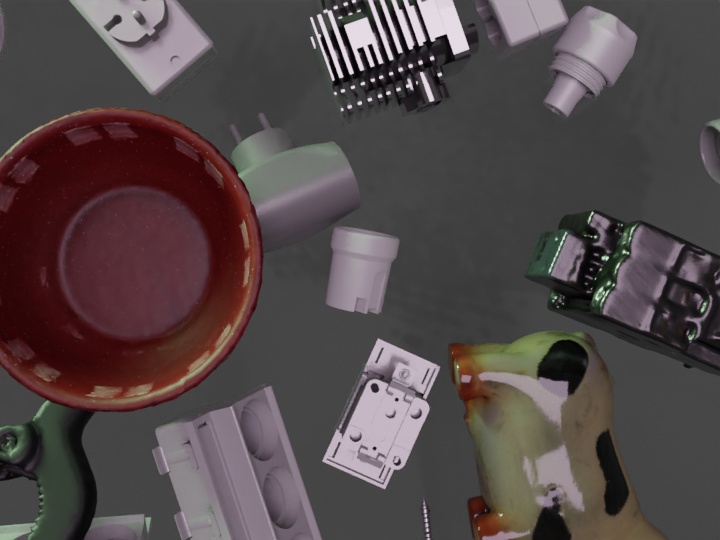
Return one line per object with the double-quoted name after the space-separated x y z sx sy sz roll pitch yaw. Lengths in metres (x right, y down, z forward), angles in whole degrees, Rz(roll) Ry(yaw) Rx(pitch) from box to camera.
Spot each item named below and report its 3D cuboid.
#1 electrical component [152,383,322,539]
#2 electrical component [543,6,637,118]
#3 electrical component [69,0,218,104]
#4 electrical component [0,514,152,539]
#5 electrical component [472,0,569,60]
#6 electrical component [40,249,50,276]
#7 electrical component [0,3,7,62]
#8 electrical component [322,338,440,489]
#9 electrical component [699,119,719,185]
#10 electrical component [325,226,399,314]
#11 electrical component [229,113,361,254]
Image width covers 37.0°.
-0.069 0.137 0.625 0.063 0.079 0.121 -17 92 28 "electrical component"
0.133 -0.121 0.642 0.043 0.043 0.062 33 91 -3 "electrical component"
-0.128 -0.145 0.614 0.047 0.076 0.083 -41 92 -1 "electrical component"
-0.184 0.185 0.623 0.121 0.078 0.063 -4 113 -2 "electrical component"
0.104 -0.180 0.637 0.076 0.047 0.083 -23 92 -2 "electrical component"
-0.205 -0.024 0.629 0.066 0.048 0.055 -8 99 -2 "electrical component"
-0.250 -0.142 0.621 0.080 0.051 0.080 0 91 -2 "electrical component"
0.013 0.086 0.631 0.042 0.064 0.081 24 90 -2 "electrical component"
0.235 -0.076 0.650 0.046 0.040 0.040 -16 92 -8 "electrical component"
0.000 0.000 0.641 0.040 0.040 0.046 10 96 -3 "electrical component"
-0.051 -0.057 0.634 0.077 0.043 0.079 -24 75 -14 "electrical component"
